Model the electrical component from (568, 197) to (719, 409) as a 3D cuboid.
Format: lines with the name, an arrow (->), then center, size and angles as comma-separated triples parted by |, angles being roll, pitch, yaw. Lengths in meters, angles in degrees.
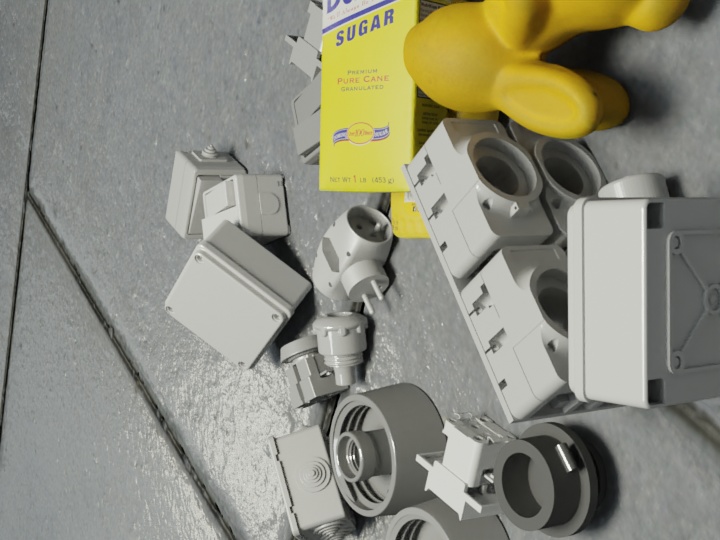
electrical component -> 0.169, 0.015, 0.582 | 0.056, 0.109, 0.108 | 3, 94, 55

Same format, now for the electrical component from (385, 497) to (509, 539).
electrical component -> 0.060, 0.226, 0.812 | 0.108, 0.060, 0.108 | 7, 98, 57

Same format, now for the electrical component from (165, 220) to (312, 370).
electrical component -> -0.119, 0.026, 1.034 | 0.109, 0.056, 0.108 | 37, 136, -1

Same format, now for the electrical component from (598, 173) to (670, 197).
electrical component -> 0.169, -0.022, 0.642 | 0.040, 0.040, 0.078 | -30, 68, 54

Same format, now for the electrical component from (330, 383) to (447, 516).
electrical component -> 0.016, 0.148, 0.876 | 0.108, 0.060, 0.108 | 7, 98, 57

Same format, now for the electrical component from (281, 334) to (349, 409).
electrical component -> -0.044, 0.091, 0.981 | 0.066, 0.048, 0.055 | -36, 70, 53

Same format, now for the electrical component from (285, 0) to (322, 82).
electrical component -> -0.026, -0.198, 0.935 | 0.081, 0.042, 0.063 | 45, 125, 46

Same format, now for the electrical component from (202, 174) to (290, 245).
electrical component -> -0.121, -0.056, 1.075 | 0.096, 0.061, 0.061 | -18, 77, 56

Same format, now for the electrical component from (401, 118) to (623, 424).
electrical component -> 0.114, -0.007, 0.669 | 0.060, 0.105, 0.186 | -51, 51, 46

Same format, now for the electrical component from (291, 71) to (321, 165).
electrical component -> -0.013, -0.132, 0.900 | 0.096, 0.061, 0.061 | -30, 67, 54

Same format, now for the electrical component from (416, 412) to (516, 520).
electrical component -> 0.083, 0.142, 0.788 | 0.081, 0.042, 0.063 | 32, 117, 52

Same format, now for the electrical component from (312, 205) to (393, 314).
electrical component -> 0.000, 0.000, 0.906 | 0.077, 0.043, 0.079 | -58, 46, 42

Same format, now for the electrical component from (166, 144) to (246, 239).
electrical component -> -0.160, -0.084, 1.134 | 0.061, 0.062, 0.096 | 42, 127, 48

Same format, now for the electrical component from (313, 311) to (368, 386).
electrical component -> -0.015, 0.069, 0.935 | 0.048, 0.048, 0.062 | 7, 105, 57

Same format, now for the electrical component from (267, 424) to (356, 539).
electrical component -> -0.040, 0.189, 0.945 | 0.099, 0.048, 0.099 | 73, 179, -68
